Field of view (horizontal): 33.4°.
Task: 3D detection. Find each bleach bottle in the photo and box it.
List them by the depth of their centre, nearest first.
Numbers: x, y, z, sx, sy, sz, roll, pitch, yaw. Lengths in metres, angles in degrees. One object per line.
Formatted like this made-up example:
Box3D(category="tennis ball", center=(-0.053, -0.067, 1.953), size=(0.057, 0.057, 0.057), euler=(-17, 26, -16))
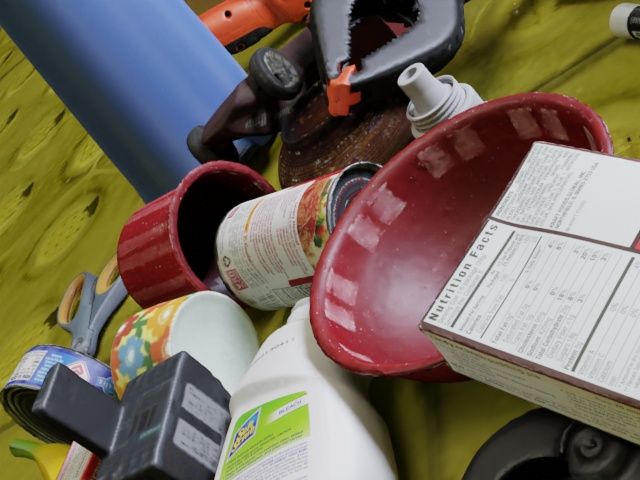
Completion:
Box3D(category="bleach bottle", center=(-0.004, 0.111, 0.463), size=(0.103, 0.068, 0.250), euler=(-31, 29, 25))

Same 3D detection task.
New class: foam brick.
Box3D(category="foam brick", center=(0.038, -0.146, 0.729), size=(0.053, 0.078, 0.051), euler=(-19, 37, 38))

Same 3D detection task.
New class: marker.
Box3D(category="marker", center=(0.187, -0.103, 0.525), size=(0.020, 0.020, 0.121), euler=(-49, 28, -4))

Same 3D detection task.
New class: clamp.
Box3D(category="clamp", center=(0.106, 0.071, 0.385), size=(0.172, 0.039, 0.120), euler=(-33, 30, 17))
Box3D(category="clamp", center=(0.046, -0.161, 0.663), size=(0.165, 0.036, 0.209), euler=(27, 59, 18))

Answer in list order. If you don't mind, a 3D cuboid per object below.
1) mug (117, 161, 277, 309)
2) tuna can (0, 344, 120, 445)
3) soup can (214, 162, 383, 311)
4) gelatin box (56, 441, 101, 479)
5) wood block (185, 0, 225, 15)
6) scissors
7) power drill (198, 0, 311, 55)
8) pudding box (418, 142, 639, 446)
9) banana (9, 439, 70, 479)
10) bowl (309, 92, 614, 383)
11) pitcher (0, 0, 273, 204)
Box3D(category="mug", center=(-0.068, 0.001, 0.684), size=(0.117, 0.093, 0.082), euler=(-28, 5, -41))
Box3D(category="tuna can", center=(-0.151, 0.102, 0.656), size=(0.086, 0.086, 0.033), euler=(-16, 39, 45))
Box3D(category="soup can", center=(-0.004, 0.001, 0.603), size=(0.102, 0.068, 0.068), euler=(-16, 40, 46))
Box3D(category="gelatin box", center=(-0.105, 0.150, 0.539), size=(0.030, 0.073, 0.089), euler=(-23, 35, 38))
Box3D(category="wood block", center=(-0.051, -0.281, 1.021), size=(0.207, 0.090, 0.090), euler=(-19, 38, 42))
Box3D(category="scissors", center=(-0.164, 0.065, 0.799), size=(0.096, 0.016, 0.202), euler=(-44, 28, 6))
Box3D(category="power drill", center=(-0.114, -0.207, 0.932), size=(0.188, 0.184, 0.057), euler=(-33, 29, 5))
Box3D(category="pudding box", center=(0.103, 0.018, 0.368), size=(0.114, 0.039, 0.090), euler=(18, 68, 46))
Box3D(category="banana", center=(-0.146, 0.166, 0.587), size=(0.069, 0.037, 0.198), euler=(-13, 21, -3))
Box3D(category="bowl", center=(0.074, 0.009, 0.492), size=(0.162, 0.055, 0.162), euler=(-32, 32, 22))
Box3D(category="pitcher", center=(-0.156, -0.145, 0.819), size=(0.149, 0.242, 0.145), euler=(-25, 32, 25))
